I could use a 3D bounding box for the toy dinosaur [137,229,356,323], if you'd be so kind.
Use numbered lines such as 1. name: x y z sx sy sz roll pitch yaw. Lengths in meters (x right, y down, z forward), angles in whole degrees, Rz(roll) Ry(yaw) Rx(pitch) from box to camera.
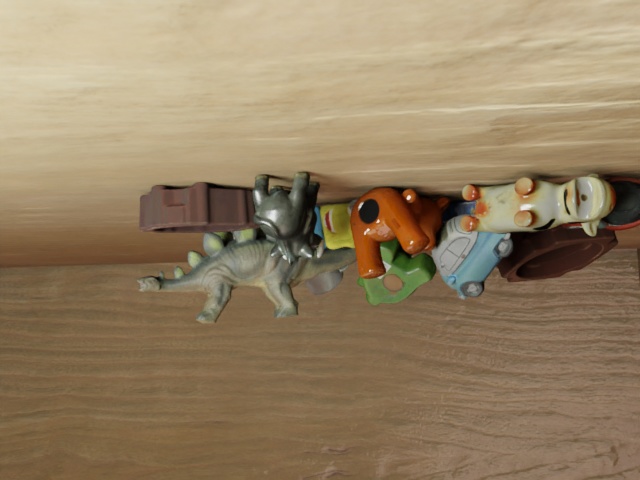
1. toy dinosaur: -0.083 0.044 0.967 0.471 0.198 0.105 -3 176 -24

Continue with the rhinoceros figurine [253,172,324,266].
1. rhinoceros figurine: -0.034 -0.023 0.718 0.073 0.112 0.190 -5 167 8

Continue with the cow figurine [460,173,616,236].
1. cow figurine: 0.307 -0.046 0.742 0.127 0.085 0.195 2 176 -34

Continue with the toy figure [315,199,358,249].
1. toy figure: 0.014 -0.025 0.910 0.180 0.082 0.089 -10 -167 8

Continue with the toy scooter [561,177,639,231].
1. toy scooter: 0.412 -0.049 0.808 0.184 0.075 0.135 -2 176 42

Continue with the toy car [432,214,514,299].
1. toy car: 0.239 0.014 0.882 0.103 0.109 0.161 18 132 -8

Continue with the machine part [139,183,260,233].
1. machine part: -0.171 -0.041 0.774 0.179 0.056 0.179 -2 177 0

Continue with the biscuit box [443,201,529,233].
1. biscuit box: 0.272 -0.039 0.959 0.203 0.059 0.062 -4 176 22

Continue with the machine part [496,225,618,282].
1. machine part: 0.477 0.008 1.105 0.201 0.087 0.201 -5 155 -13

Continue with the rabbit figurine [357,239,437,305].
1. rabbit figurine: 0.143 0.043 1.004 0.121 0.159 0.170 24 -146 3

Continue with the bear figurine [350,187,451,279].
1. bear figurine: 0.135 -0.013 0.828 0.120 0.132 0.195 -34 151 30

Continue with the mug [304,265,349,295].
1. mug: 0.000 0.048 1.143 0.110 0.107 0.081 -24 -152 21
